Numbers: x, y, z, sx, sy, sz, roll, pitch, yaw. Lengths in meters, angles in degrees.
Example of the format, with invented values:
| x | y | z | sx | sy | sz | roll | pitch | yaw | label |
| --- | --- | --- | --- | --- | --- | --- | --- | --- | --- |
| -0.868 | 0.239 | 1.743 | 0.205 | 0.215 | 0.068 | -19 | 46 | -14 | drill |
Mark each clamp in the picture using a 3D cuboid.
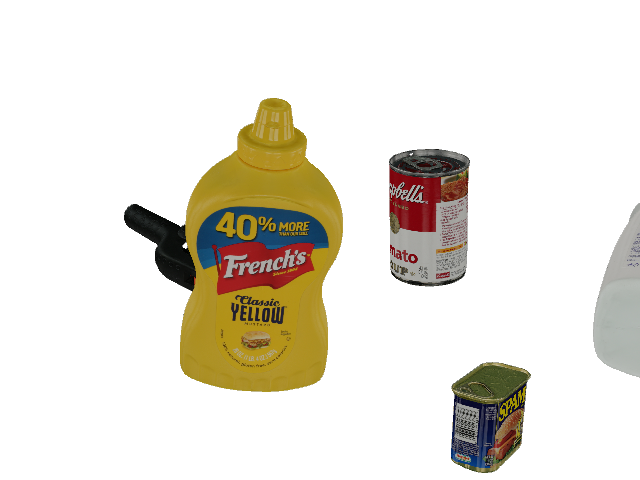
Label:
| x | y | z | sx | sy | sz | roll | pitch | yaw | label |
| --- | --- | --- | --- | --- | --- | --- | --- | --- | --- |
| -0.112 | -0.001 | 1.024 | 0.120 | 0.039 | 0.172 | -16 | 33 | -17 | clamp |

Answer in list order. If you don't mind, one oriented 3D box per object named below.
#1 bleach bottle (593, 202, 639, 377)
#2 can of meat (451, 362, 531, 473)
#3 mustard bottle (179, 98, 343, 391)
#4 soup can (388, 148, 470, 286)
| x | y | z | sx | sy | sz | roll | pitch | yaw | label |
| --- | --- | --- | --- | --- | --- | --- | --- | --- | --- |
| 0.252 | 0.016 | 0.725 | 0.103 | 0.068 | 0.250 | 9 | 22 | 21 | bleach bottle |
| 0.177 | 0.185 | 1.120 | 0.058 | 0.084 | 0.101 | 11 | 18 | 31 | can of meat |
| -0.036 | 0.003 | 0.660 | 0.096 | 0.192 | 0.058 | 5 | 30 | -3 | mustard bottle |
| 0.093 | -0.020 | 0.913 | 0.068 | 0.102 | 0.068 | -2 | 22 | 0 | soup can |
